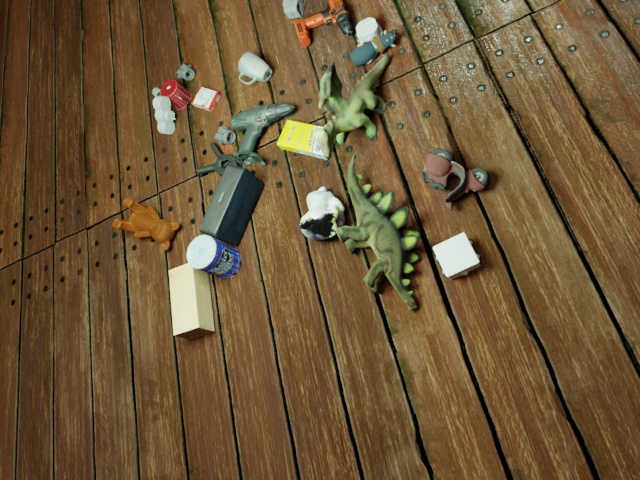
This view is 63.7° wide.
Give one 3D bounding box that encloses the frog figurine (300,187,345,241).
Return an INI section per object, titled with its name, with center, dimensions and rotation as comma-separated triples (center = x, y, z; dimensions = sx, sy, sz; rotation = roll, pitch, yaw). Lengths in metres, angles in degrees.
[frog figurine]
center = 0.005, -0.075, 1.493
dimensions = 0.136, 0.121, 0.163
rotation = -40, 24, 16

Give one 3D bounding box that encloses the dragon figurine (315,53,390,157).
[dragon figurine]
center = 0.086, -0.420, 1.494
dimensions = 0.122, 0.240, 0.413
rotation = 13, 79, 33
